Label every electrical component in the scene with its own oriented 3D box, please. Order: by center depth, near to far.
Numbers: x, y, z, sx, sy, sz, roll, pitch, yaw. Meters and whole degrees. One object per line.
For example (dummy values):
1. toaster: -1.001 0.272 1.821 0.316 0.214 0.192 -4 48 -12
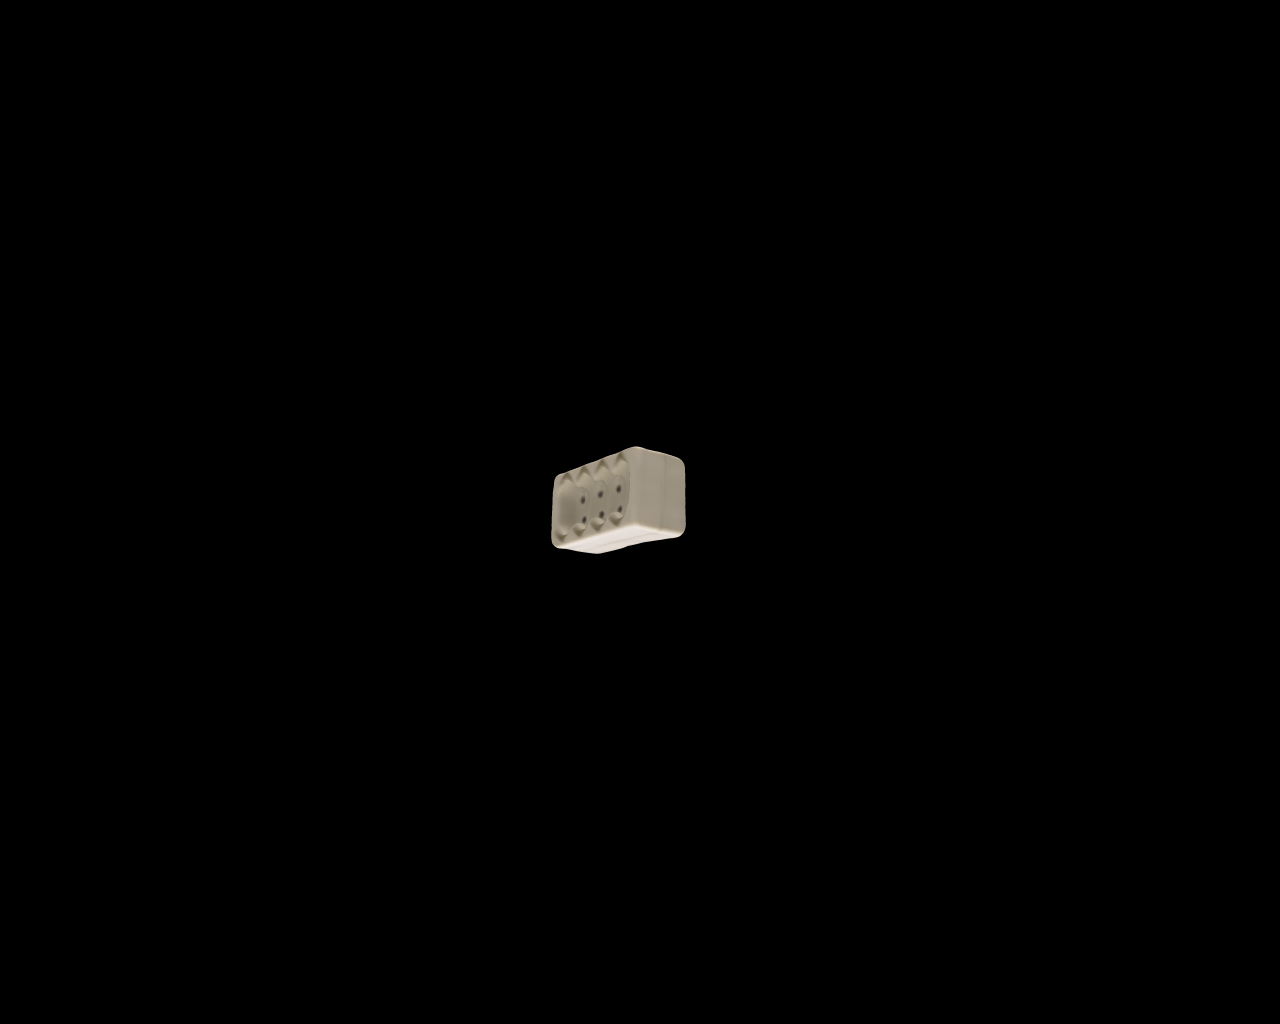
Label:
1. electrical component: 0.001 -0.003 0.650 0.076 0.047 0.083 11 -17 -38
